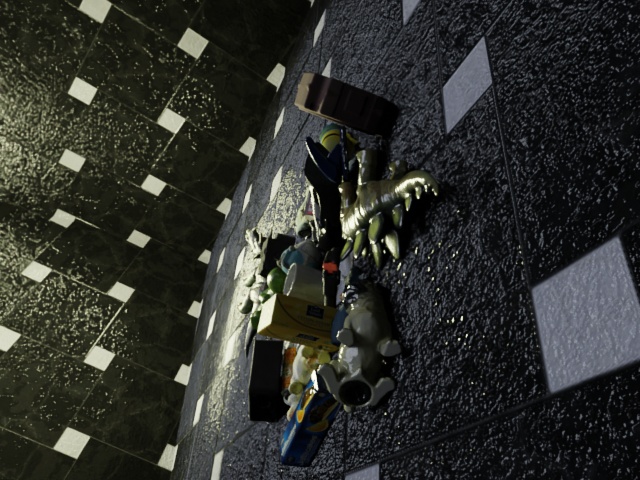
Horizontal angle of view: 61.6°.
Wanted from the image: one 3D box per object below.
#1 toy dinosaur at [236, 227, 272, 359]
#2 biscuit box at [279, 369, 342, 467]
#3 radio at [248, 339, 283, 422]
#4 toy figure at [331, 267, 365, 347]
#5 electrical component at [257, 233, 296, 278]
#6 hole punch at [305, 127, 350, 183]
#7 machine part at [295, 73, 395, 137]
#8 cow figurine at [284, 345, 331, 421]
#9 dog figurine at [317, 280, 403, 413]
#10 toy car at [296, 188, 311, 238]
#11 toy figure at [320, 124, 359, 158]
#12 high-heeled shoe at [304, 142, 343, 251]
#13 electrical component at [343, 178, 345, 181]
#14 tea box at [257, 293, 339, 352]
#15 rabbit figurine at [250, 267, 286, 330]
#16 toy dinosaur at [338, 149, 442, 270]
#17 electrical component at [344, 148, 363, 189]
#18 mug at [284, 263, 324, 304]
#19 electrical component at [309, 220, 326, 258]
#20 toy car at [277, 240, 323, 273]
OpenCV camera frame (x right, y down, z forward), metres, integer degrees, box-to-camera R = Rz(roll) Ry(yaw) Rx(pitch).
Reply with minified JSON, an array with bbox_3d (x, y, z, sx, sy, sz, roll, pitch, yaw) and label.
[{"bbox_3d":[-0.169,0.147,1.655,0.192,0.131,0.405,125,149,-47],"label":"toy dinosaur"},{"bbox_3d":[-0.018,0.352,1.050,0.063,0.059,0.202,-107,37,-63],"label":"biscuit box"},{"bbox_3d":[-0.132,0.345,1.298,0.229,0.073,0.131,98,175,-53],"label":"radio"},{"bbox_3d":[0.058,0.128,1.027,0.057,0.064,0.154,57,-135,-61],"label":"toy figure"},{"bbox_3d":[-0.113,0.050,1.550,0.058,0.115,0.134,145,137,-62],"label":"electrical component"},{"bbox_3d":[0.019,-0.177,1.142,0.142,0.092,0.115,-98,-1,-82],"label":"hole punch"},{"bbox_3d":[0.051,-0.303,1.212,0.202,0.201,0.087,-122,50,-68],"label":"machine part"},{"bbox_3d":[-0.037,0.302,1.144,0.098,0.068,0.167,164,125,-77],"label":"cow figurine"},{"bbox_3d":[0.069,0.174,0.916,0.191,0.121,0.172,-78,13,-70],"label":"dog figurine"},{"bbox_3d":[-0.031,-0.078,1.485,0.201,0.056,0.073,118,161,-55],"label":"toy car"},{"bbox_3d":[0.037,-0.252,1.402,0.180,0.089,0.082,-105,30,-56],"label":"toy figure"},{"bbox_3d":[0.015,-0.098,1.275,0.145,0.086,0.249,75,-170,-65],"label":"high-heeled shoe"},{"bbox_3d":[0.056,-0.130,1.302,0.102,0.045,0.078,123,155,-43],"label":"electrical component"},{"bbox_3d":[-0.028,0.167,1.070,0.098,0.169,0.068,135,149,-61],"label":"tea box"},{"bbox_3d":[-0.100,0.144,1.427,0.159,0.121,0.170,-59,-20,-61],"label":"rabbit figurine"},{"bbox_3d":[0.109,-0.057,0.979,0.471,0.105,0.198,125,149,-69],"label":"toy dinosaur"},{"bbox_3d":[0.097,-0.165,1.199,0.119,0.048,0.075,147,136,-65],"label":"electrical component"},{"bbox_3d":[-0.021,0.100,1.223,0.110,0.107,0.080,-99,31,-64],"label":"mug"},{"bbox_3d":[-0.003,-0.004,1.318,0.063,0.021,0.093,-95,-17,-50],"label":"electrical component"},{"bbox_3d":[-0.039,0.052,1.365,0.103,0.109,0.162,-47,5,5],"label":"toy car"}]
